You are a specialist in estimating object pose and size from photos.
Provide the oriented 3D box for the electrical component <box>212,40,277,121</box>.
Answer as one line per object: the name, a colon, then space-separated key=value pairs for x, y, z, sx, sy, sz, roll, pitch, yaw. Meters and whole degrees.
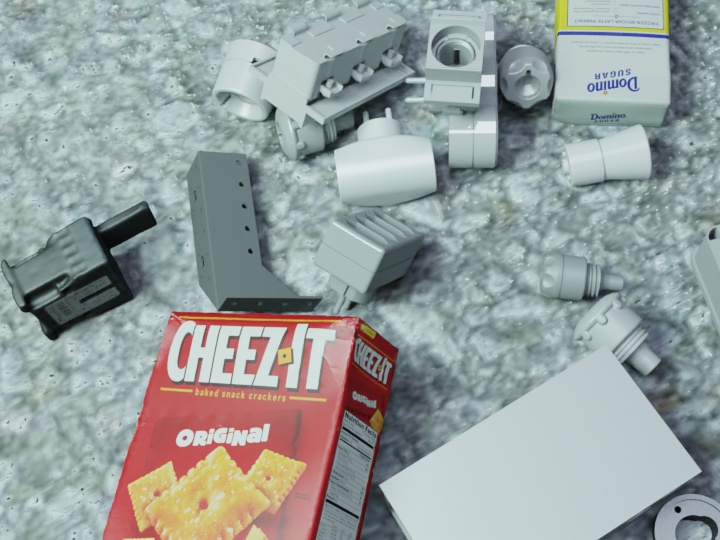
electrical component: x=-0.092 y=-0.156 z=0.896 sx=0.055 sy=0.055 sz=0.047 roll=18 pitch=73 yaw=11

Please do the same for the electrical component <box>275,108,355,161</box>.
electrical component: x=-0.036 y=-0.118 z=0.881 sx=0.062 sy=0.048 sz=0.048 roll=-16 pitch=66 yaw=-11

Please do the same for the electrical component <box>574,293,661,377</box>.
electrical component: x=0.193 y=0.051 z=0.791 sx=0.048 sy=0.048 sz=0.062 roll=-42 pitch=77 yaw=-14

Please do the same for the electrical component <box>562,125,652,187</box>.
electrical component: x=0.194 y=-0.088 z=0.853 sx=0.065 sy=0.044 sz=0.044 roll=-10 pitch=66 yaw=5

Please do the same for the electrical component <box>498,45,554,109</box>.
electrical component: x=0.134 y=-0.163 z=0.879 sx=0.043 sy=0.043 sz=0.062 roll=-2 pitch=37 yaw=3

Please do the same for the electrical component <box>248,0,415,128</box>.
electrical component: x=-0.017 y=-0.170 z=0.862 sx=0.079 sy=0.063 sz=0.121 roll=38 pitch=45 yaw=18

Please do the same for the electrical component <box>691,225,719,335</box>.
electrical component: x=0.300 y=0.021 z=0.789 sx=0.078 sy=0.057 sz=0.113 roll=-14 pitch=66 yaw=-2

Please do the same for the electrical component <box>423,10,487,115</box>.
electrical component: x=0.073 y=-0.154 z=0.818 sx=0.042 sy=0.063 sz=0.081 roll=6 pitch=68 yaw=6

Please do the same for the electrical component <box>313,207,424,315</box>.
electrical component: x=0.000 y=0.000 z=0.815 sx=0.047 sy=0.083 sz=0.075 roll=31 pitch=111 yaw=16

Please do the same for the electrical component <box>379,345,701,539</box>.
electrical component: x=0.121 y=0.150 z=0.743 sx=0.186 sy=0.060 sz=0.105 roll=-30 pitch=68 yaw=-9

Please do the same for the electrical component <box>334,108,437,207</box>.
electrical component: x=0.018 y=-0.095 z=0.866 sx=0.077 sy=0.044 sz=0.079 roll=-8 pitch=66 yaw=1

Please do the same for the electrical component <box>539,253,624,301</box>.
electrical component: x=0.169 y=0.007 z=0.817 sx=0.061 sy=0.035 sz=0.035 roll=7 pitch=67 yaw=4

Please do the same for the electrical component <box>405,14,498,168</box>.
electrical component: x=0.074 y=-0.147 z=0.880 sx=0.074 sy=0.052 sz=0.138 roll=0 pitch=67 yaw=4
